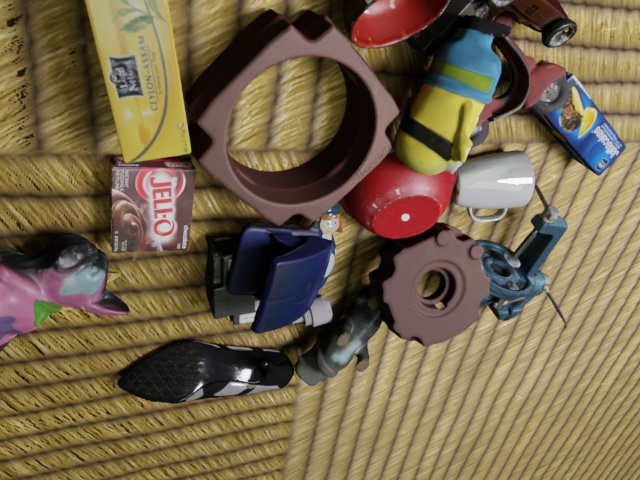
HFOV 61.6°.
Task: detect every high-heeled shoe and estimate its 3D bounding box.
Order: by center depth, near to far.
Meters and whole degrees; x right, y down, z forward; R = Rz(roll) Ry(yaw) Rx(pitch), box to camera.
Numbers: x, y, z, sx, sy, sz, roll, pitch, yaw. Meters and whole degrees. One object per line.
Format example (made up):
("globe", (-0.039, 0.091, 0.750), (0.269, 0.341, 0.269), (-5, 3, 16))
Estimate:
("high-heeled shoe", (-0.165, 0.206, 0.823), (0.249, 0.086, 0.145), (-4, 160, 0))

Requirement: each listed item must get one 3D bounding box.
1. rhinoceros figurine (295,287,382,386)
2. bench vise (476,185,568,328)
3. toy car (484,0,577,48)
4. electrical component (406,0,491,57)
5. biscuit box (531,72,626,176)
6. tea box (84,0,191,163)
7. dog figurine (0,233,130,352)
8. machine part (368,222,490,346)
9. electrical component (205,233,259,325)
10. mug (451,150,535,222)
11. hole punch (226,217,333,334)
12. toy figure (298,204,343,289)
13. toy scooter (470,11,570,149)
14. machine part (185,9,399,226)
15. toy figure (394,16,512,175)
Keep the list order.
("rhinoceros figurine", (0.037, 0.147, 0.832), (0.190, 0.112, 0.073), (-47, 114, -2))
("bench vise", (0.324, 0.040, 0.866), (0.224, 0.129, 0.240), (7, 132, -19))
("toy car", (0.212, -0.269, 0.584), (0.202, 0.089, 0.053), (1, 154, -45))
("electrical component", (0.149, -0.257, 0.622), (0.102, 0.045, 0.078), (-49, 156, 17))
("biscuit box", (0.364, -0.169, 0.771), (0.202, 0.063, 0.059), (28, 111, -37))
("tea box", (-0.170, -0.171, 0.503), (0.068, 0.098, 0.169), (-11, 130, -16))
("dog figurine", (-0.336, 0.075, 0.605), (0.219, 0.109, 0.191), (3, 122, -30))
("machine part", (0.159, 0.065, 0.772), (0.179, 0.056, 0.179), (-4, 105, -15))
("electrical component", (-0.096, 0.053, 0.728), (0.115, 0.058, 0.134), (-5, 126, -19))
("mug", (0.238, -0.075, 0.779), (0.107, 0.081, 0.109), (-4, 132, -8))
("hole punch", (-0.041, 0.046, 0.655), (0.116, 0.092, 0.142), (1, 119, -30))
("toy figure", (-0.001, -0.003, 0.733), (0.064, 0.058, 0.154), (-37, 145, -51))
("toy scooter", (0.207, -0.198, 0.668), (0.184, 0.075, 0.135), (-23, 109, 9))
("machine part", (-0.031, -0.133, 0.602), (0.201, 0.087, 0.200), (-44, 130, 8))
("toy figure", (0.147, -0.160, 0.609), (0.082, 0.089, 0.180), (-33, 142, -64))
